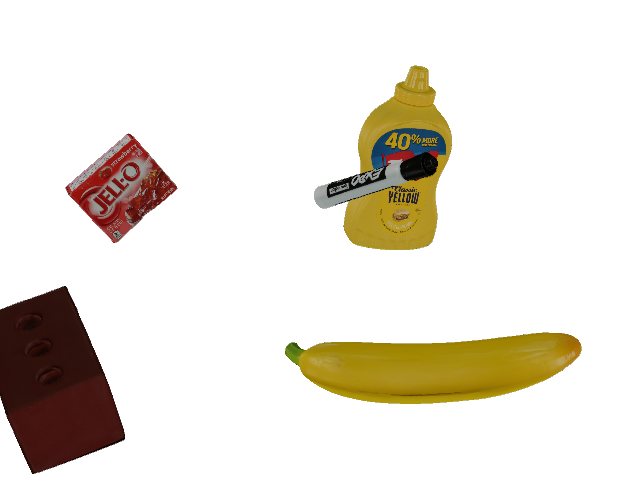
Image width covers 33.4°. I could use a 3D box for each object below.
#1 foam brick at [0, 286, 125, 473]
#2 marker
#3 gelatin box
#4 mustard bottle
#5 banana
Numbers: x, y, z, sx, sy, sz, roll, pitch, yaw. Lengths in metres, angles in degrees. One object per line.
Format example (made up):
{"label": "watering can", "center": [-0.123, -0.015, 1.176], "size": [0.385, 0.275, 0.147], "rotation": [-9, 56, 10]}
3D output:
{"label": "foam brick", "center": [-0.145, 0.074, 0.571], "size": [0.053, 0.051, 0.078], "rotation": [-21, 43, -16]}
{"label": "marker", "center": [0.043, -0.047, 0.837], "size": [0.020, 0.020, 0.121], "rotation": [0, -11, -45]}
{"label": "gelatin box", "center": [-0.205, -0.054, 1.099], "size": [0.089, 0.073, 0.030], "rotation": [-42, 28, -4]}
{"label": "mustard bottle", "center": [0.085, -0.086, 1.098], "size": [0.096, 0.192, 0.058], "rotation": [2, 26, -14]}
{"label": "banana", "center": [0.071, 0.078, 0.688], "size": [0.198, 0.037, 0.069], "rotation": [0, 26, 5]}
